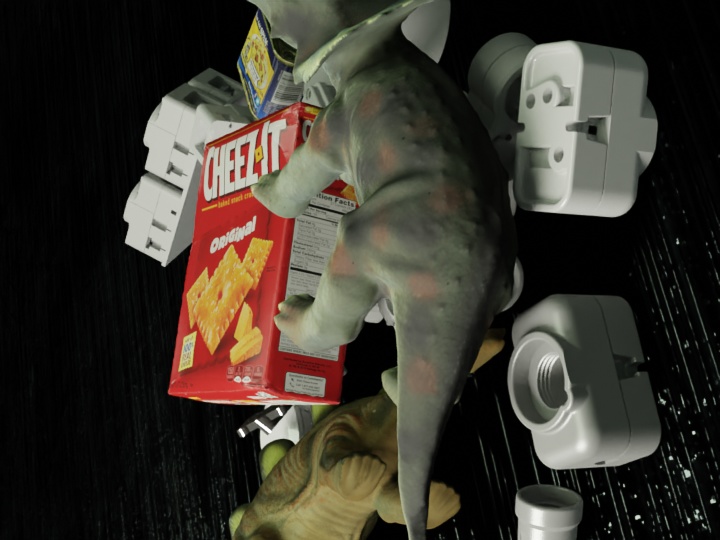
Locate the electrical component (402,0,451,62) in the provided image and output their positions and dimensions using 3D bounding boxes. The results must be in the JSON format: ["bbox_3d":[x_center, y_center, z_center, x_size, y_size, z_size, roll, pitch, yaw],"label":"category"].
[{"bbox_3d":[0.016,-0.195,0.838,0.108,0.060,0.108,-9,80,61],"label":"electrical component"}]

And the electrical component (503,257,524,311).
[{"bbox_3d":[0.076,0.004,0.733,0.065,0.044,0.044,-171,84,-66],"label":"electrical component"}]

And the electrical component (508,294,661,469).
[{"bbox_3d":[0.125,0.064,0.617,0.054,0.059,0.095,-39,54,54],"label":"electrical component"}]

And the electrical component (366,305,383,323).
[{"bbox_3d":[0.000,0.000,0.841,0.076,0.066,0.047,-50,38,48],"label":"electrical component"}]

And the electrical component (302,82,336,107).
[{"bbox_3d":[-0.021,-0.081,0.901,0.108,0.056,0.108,-62,37,38],"label":"electrical component"}]

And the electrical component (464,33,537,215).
[{"bbox_3d":[0.081,-0.093,0.718,0.073,0.052,0.138,56,136,47],"label":"electrical component"}]

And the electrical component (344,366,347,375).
[{"bbox_3d":[-0.067,0.074,0.918,0.083,0.076,0.047,51,175,20],"label":"electrical component"}]

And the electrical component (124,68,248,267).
[{"bbox_3d":[-0.187,-0.112,1.147,0.105,0.060,0.186,-53,-12,-57],"label":"electrical component"}]

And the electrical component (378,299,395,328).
[{"bbox_3d":[0.038,0.020,0.796,0.079,0.044,0.077,-32,60,56],"label":"electrical component"}]

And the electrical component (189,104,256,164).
[{"bbox_3d":[-0.114,-0.127,1.042,0.055,0.089,0.050,48,128,52],"label":"electrical component"}]

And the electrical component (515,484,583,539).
[{"bbox_3d":[0.114,0.159,0.653,0.040,0.040,0.046,21,112,60],"label":"electrical component"}]

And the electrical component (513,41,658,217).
[{"bbox_3d":[0.130,-0.079,0.620,0.054,0.059,0.095,12,98,61],"label":"electrical component"}]

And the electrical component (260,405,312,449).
[{"bbox_3d":[-0.052,0.146,0.946,0.080,0.051,0.080,-9,80,61],"label":"electrical component"}]

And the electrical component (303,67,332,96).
[{"bbox_3d":[-0.028,-0.168,0.938,0.078,0.040,0.040,-29,63,58],"label":"electrical component"}]
